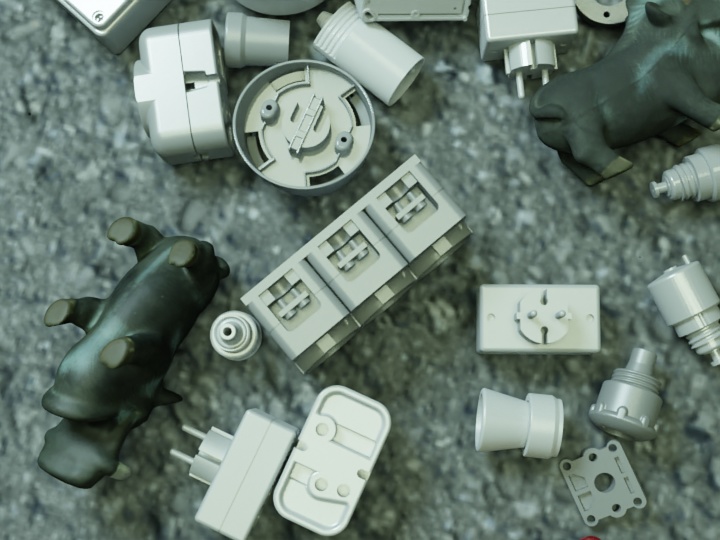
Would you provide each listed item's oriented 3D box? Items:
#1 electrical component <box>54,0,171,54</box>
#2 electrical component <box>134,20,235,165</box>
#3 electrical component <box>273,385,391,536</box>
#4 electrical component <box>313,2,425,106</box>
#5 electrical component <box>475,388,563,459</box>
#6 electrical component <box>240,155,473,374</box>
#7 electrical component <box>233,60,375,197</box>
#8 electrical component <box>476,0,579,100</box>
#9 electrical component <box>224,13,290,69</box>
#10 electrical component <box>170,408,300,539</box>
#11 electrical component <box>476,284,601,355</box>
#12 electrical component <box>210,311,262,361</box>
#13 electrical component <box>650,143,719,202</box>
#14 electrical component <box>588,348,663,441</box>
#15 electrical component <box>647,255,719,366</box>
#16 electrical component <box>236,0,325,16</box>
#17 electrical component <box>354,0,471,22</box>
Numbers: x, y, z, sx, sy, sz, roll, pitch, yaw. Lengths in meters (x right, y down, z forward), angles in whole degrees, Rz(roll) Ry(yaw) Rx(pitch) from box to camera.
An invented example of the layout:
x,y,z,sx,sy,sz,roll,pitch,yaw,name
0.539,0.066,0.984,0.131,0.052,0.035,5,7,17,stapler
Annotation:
x,y,z,sx,sy,sz,roll,pitch,yaw,name
-0.187,-0.237,0.794,0.109,0.056,0.108,42,86,6,electrical component
-0.128,-0.127,0.780,0.059,0.053,0.095,-8,83,0,electrical component
-0.018,0.130,0.742,0.054,0.059,0.095,24,84,4,electrical component
0.002,-0.161,0.787,0.081,0.043,0.043,38,85,6,electrical component
0.110,0.107,0.750,0.055,0.045,0.045,6,83,2,electrical component
0.000,0.000,0.743,0.150,0.089,0.061,-40,84,-4,electrical component
-0.038,-0.100,0.769,0.099,0.064,0.099,0,83,1,electrical component
0.123,-0.162,0.782,0.066,0.047,0.076,-6,83,1,electrical component
-0.075,-0.168,0.792,0.046,0.040,0.040,3,83,-4,electrical component
-0.094,0.134,0.750,0.076,0.047,0.083,25,84,3,electrical component
0.125,0.033,0.743,0.083,0.075,0.047,0,83,1,electrical component
-0.088,0.045,0.754,0.035,0.061,0.035,0,83,1,electrical component
0.247,-0.068,0.770,0.078,0.040,0.040,-16,83,0,electrical component
0.191,0.086,0.752,0.048,0.048,0.062,20,77,4,electrical component
0.235,0.030,0.758,0.040,0.040,0.078,-26,83,-2,electrical component
-0.059,-0.238,0.786,0.108,0.060,0.108,0,73,0,electrical component
0.044,-0.220,0.772,0.096,0.061,0.061,-3,46,-11,electrical component
